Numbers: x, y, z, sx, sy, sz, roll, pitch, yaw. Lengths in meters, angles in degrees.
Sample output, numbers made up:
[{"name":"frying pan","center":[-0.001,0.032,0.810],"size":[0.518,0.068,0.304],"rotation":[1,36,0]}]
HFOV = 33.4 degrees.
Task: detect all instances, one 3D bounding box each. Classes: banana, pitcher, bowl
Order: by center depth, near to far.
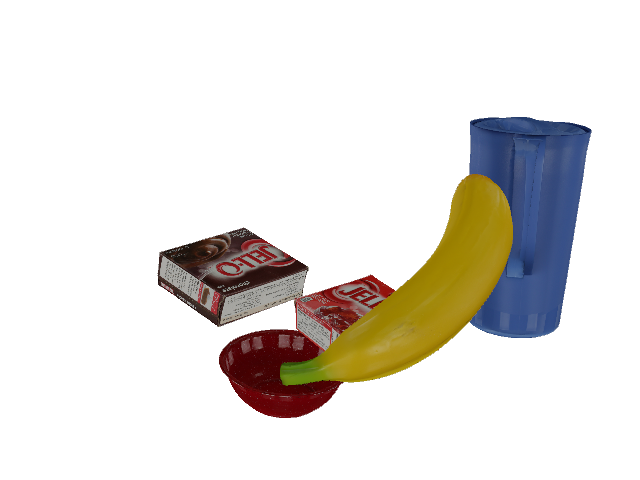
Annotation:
[{"name":"banana","center":[0.060,0.017,0.566],"size":[0.070,0.037,0.197],"rotation":[18,41,33]},{"name":"pitcher","center":[0.226,-0.015,1.205],"size":[0.149,0.243,0.145],"rotation":[-7,17,-33]},{"name":"bowl","center":[-0.044,0.170,1.311],"size":[0.162,0.055,0.162],"rotation":[3,24,-2]}]

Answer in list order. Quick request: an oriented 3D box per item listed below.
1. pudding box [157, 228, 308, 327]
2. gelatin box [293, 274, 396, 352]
[{"name":"pudding box","center":[-0.082,0.032,0.995],"size":[0.090,0.039,0.113],"rotation":[29,33,34]},{"name":"gelatin box","center":[0.034,0.061,0.792],"size":[0.073,0.030,0.089],"rotation":[-16,30,-29]}]
